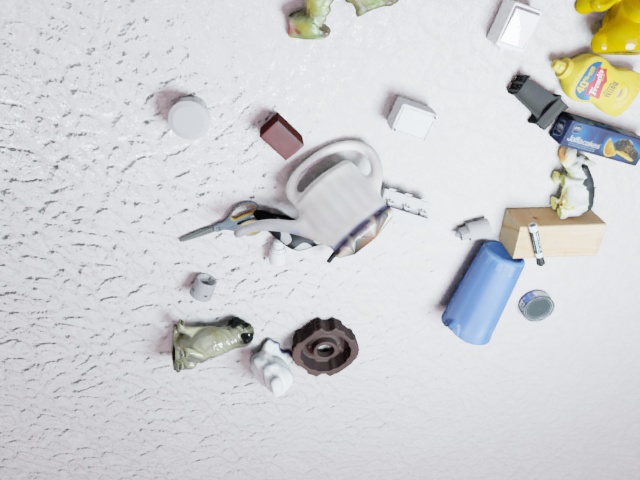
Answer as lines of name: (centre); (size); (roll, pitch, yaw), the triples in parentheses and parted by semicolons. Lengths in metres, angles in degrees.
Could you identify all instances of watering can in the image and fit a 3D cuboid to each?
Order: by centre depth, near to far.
watering can: (0.003, -0.055, 1.090); (0.347, 0.103, 0.226); (-40, 79, 2)

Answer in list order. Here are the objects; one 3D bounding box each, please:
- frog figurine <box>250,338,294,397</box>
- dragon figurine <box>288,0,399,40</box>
frog figurine: (-0.123, 0.354, 1.341); (0.122, 0.163, 0.135); (-19, 122, 8)
dragon figurine: (0.072, -0.513, 0.889); (0.406, 0.125, 0.240); (-41, 134, 20)
